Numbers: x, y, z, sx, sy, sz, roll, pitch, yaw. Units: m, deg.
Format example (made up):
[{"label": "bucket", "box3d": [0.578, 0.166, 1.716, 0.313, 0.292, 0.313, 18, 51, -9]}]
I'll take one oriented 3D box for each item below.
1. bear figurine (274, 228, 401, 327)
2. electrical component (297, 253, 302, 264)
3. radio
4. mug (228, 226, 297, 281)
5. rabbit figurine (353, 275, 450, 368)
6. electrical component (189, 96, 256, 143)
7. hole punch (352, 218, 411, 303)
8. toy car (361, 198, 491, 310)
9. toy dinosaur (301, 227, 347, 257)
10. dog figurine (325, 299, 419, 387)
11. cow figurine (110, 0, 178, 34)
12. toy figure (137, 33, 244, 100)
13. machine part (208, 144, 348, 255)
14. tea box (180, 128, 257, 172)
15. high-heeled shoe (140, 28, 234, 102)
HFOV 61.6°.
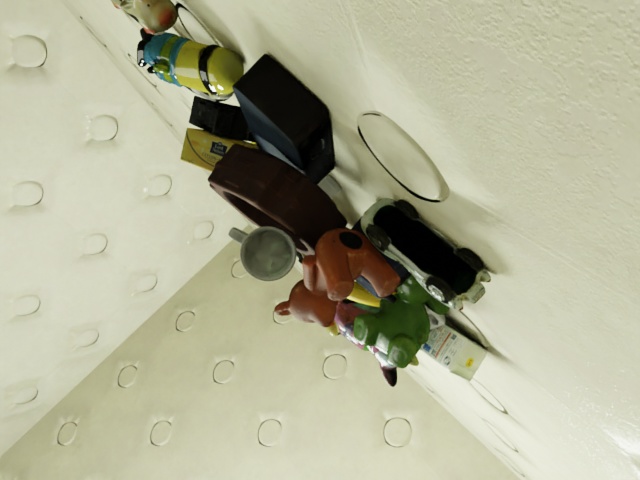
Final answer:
[{"label": "bear figurine", "box3d": [0.014, 0.080, 0.817, 0.120, 0.195, 0.132, 2, -137, -32]}, {"label": "electrical component", "box3d": [-0.009, 0.047, 1.199, 0.102, 0.045, 0.078, 40, -177, 26]}, {"label": "radio", "box3d": [-0.047, -0.166, 0.828, 0.131, 0.073, 0.229, 43, 173, 13]}, {"label": "mug", "box3d": [-0.091, 0.014, 0.836, 0.109, 0.080, 0.107, 24, 179, -4]}, {"label": "rabbit figurine", "box3d": [0.165, 0.120, 0.951, 0.159, 0.170, 0.121, -4, -151, -45]}, {"label": "electrical component", "box3d": [-0.187, -0.237, 1.053, 0.115, 0.058, 0.134, 5, -161, -44]}, {"label": "hole punch", "box3d": [0.097, 0.018, 0.877, 0.142, 0.116, 0.092, 41, 163, 28]}, {"label": "toy car", "box3d": [0.141, 0.015, 0.742, 0.202, 0.073, 0.056, 42, 168, 26]}, {"label": "toy dinosaur", "box3d": [-0.002, -0.003, 1.089, 0.471, 0.105, 0.198, 30, 178, -6]}, {"label": "dog figurine", "box3d": [0.107, 0.204, 1.143, 0.219, 0.108, 0.191, 53, 154, 12]}, {"label": "cow figurine", "box3d": [-0.306, -0.414, 0.901, 0.195, 0.085, 0.127, 44, 178, 22]}, {"label": "toy figure", "box3d": [-0.211, -0.286, 0.873, 0.180, 0.082, 0.089, 23, 178, 6]}, {"label": "machine part", "box3d": [-0.068, -0.062, 0.881, 0.201, 0.087, 0.201, 25, 166, 42]}, {"label": "tea box", "box3d": [-0.167, -0.157, 1.025, 0.170, 0.068, 0.098, 23, -164, 24]}, {"label": "high-heeled shoe", "box3d": [-0.261, -0.341, 1.011, 0.249, 0.086, 0.145, 37, 176, 2]}]
